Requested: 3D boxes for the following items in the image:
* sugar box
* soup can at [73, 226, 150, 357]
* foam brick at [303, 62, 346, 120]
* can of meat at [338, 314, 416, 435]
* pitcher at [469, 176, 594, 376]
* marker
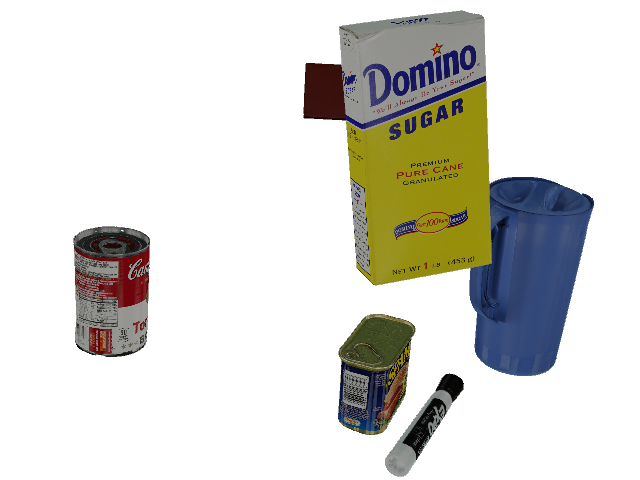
[{"bbox_3d":[0.067,-0.064,0.736,0.093,0.176,0.048,-11,22,-14],"label":"sugar box"},{"bbox_3d":[-0.190,0.047,0.971,0.068,0.102,0.068,4,21,-2],"label":"soup can"},{"bbox_3d":[0.022,-0.144,1.038,0.078,0.051,0.053,3,13,1],"label":"foam brick"},{"bbox_3d":[0.056,0.137,1.092,0.057,0.084,0.102,13,28,19],"label":"can of meat"},{"bbox_3d":[0.258,0.050,1.369,0.149,0.243,0.145,5,23,2],"label":"pitcher"},{"bbox_3d":[0.081,0.136,0.805,0.020,0.020,0.120,0,24,30],"label":"marker"}]
